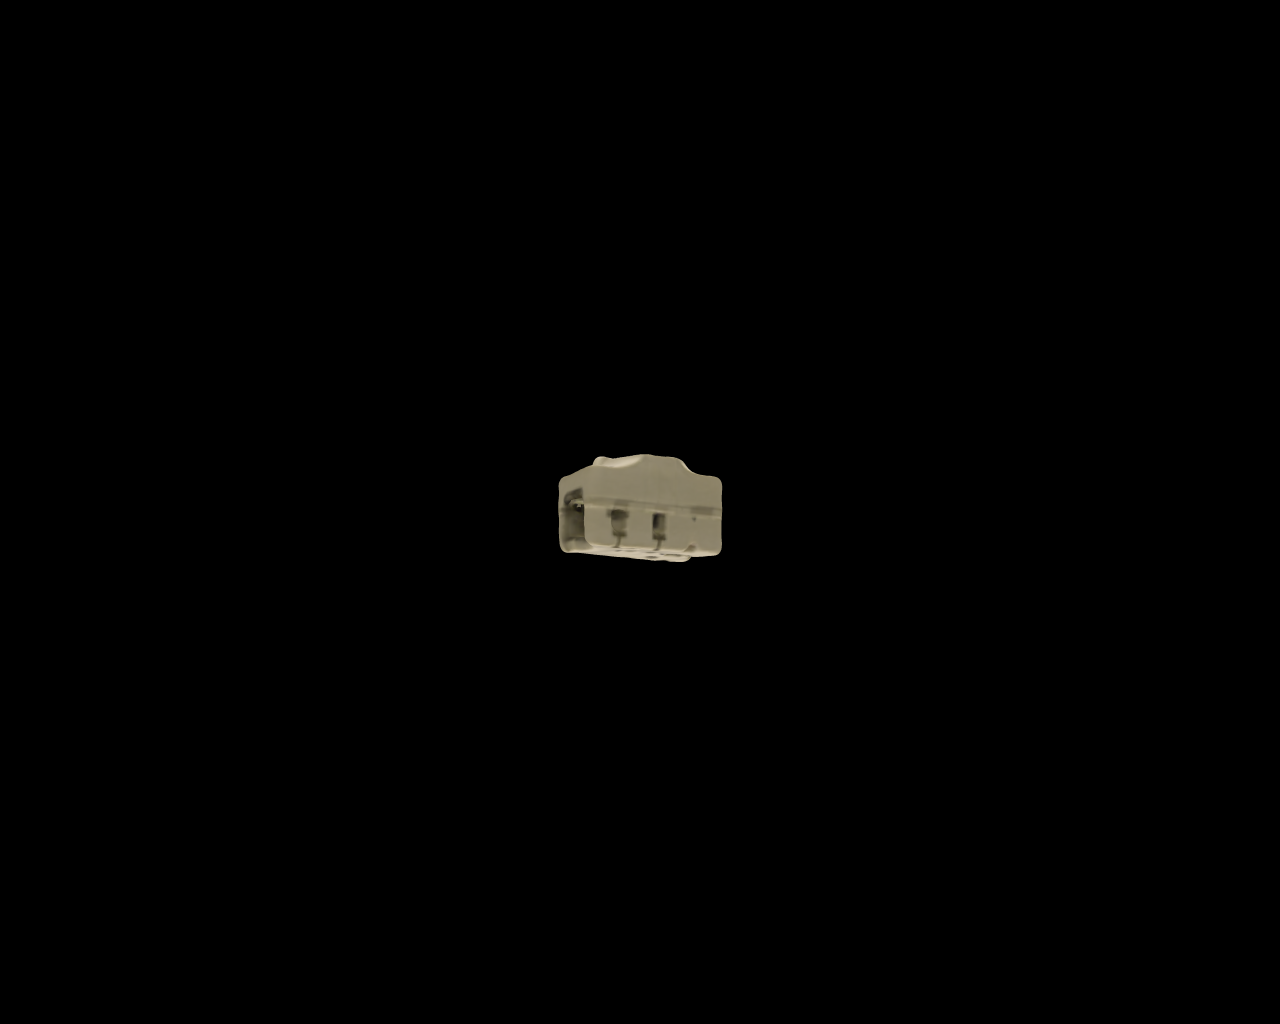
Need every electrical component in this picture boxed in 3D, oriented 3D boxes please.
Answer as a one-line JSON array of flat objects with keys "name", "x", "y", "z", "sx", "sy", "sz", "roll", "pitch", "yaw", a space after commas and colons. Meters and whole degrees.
[{"name": "electrical component", "x": 0.001, "y": -0.003, "z": 0.650, "sx": 0.089, "sy": 0.055, "sz": 0.050, "roll": 5, "pitch": -11, "yaw": -28}]
